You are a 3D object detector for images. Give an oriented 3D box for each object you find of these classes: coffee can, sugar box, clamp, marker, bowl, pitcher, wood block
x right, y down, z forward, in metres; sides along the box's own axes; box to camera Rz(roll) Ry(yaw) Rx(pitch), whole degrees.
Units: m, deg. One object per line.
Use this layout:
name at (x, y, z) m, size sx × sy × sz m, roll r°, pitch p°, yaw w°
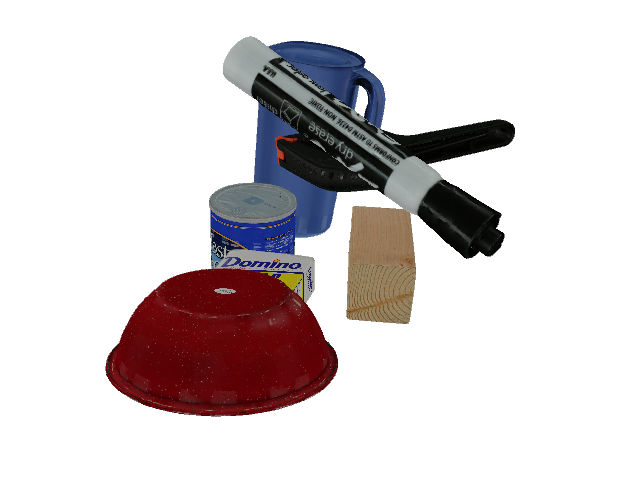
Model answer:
coffee can at (-0.081, 0.015, 1.274) m, size 0.103 × 0.140 × 0.103 m, roll 1°, pitch 26°, yaw -1°
sugar box at (-0.072, 0.061, 1.026) m, size 0.093 × 0.048 × 0.176 m, roll 6°, pitch 26°, yaw 13°
clamp at (0.064, -0.074, 0.943) m, size 0.210 × 0.036 × 0.164 m, roll 11°, pitch 35°, yaw 25°
marker at (0.014, -0.033, 0.373) m, size 0.121 × 0.020 × 0.020 m, roll 38°, pitch 16°, yaw 22°
bowl at (-0.067, 0.060, 0.734) m, size 0.162 × 0.055 × 0.162 m, roll 1°, pitch 18°, yaw -1°
pitcher at (-0.014, -0.129, 1.384) m, size 0.144 × 0.243 × 0.149 m, roll 0°, pitch 23°, yaw -18°
wood block at (0.087, 0.032, 1.558) m, size 0.091 × 0.090 × 0.206 m, roll 4°, pitch 25°, yaw 0°
